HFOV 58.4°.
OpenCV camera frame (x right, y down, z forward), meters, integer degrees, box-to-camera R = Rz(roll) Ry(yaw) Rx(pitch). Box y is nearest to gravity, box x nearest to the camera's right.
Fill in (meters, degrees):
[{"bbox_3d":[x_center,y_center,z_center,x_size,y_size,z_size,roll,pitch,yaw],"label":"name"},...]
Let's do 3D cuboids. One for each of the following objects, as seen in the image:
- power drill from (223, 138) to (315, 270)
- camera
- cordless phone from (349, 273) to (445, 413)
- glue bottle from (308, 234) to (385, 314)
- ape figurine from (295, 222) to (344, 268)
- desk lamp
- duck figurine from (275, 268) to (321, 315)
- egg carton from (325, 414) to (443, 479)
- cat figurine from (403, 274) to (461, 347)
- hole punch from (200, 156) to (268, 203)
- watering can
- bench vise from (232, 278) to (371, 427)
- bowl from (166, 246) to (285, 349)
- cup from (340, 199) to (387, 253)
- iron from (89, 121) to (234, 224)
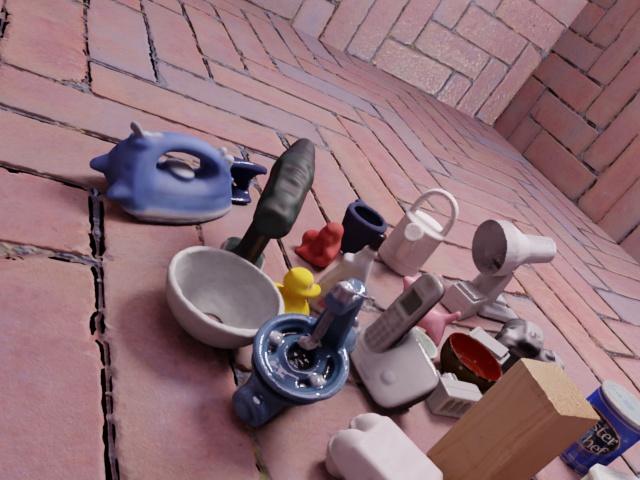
[{"bbox_3d":[-0.079,-0.043,0.901,0.076,0.208,0.229,28,27,-11],"label":"power drill"},{"bbox_3d":[0.417,0.216,1.153,0.143,0.100,0.137,36,26,4],"label":"camera"},{"bbox_3d":[0.133,0.149,0.845,0.094,0.185,0.147,11,35,-39],"label":"cordless phone"},{"bbox_3d":[0.052,0.056,0.923,0.078,0.173,0.037,27,27,-13],"label":"glue bottle"},{"bbox_3d":[0.010,0.004,1.054,0.076,0.092,0.077,15,32,-33],"label":"ape figurine"},{"bbox_3d":[0.407,0.064,1.270,0.204,0.213,0.117,17,31,-31],"label":"desk lamp"},{"bbox_3d":[-0.048,0.077,0.871,0.105,0.086,0.077,20,29,-26],"label":"duck figurine"},{"bbox_3d":[0.078,0.283,0.689,0.150,0.069,0.107,43,28,18],"label":"egg carton"},{"bbox_3d":[0.194,0.118,1.044,0.127,0.117,0.067,36,26,5],"label":"cat figurine"},{"bbox_3d":[-0.171,-0.133,1.080,0.109,0.091,0.101,5,38,-44],"label":"hole punch"},{"bbox_3d":[0.215,-0.019,1.211,0.101,0.194,0.173,31,26,-6],"label":"watering can"},{"bbox_3d":[-0.003,0.113,0.712,0.121,0.219,0.208,35,26,2],"label":"bench vise"},{"bbox_3d":[-0.136,0.089,0.765,0.168,0.074,0.167,27,27,-15],"label":"bowl"},{"bbox_3d":[0.072,-0.023,1.168,0.092,0.095,0.117,20,30,-26],"label":"cup"},{"bbox_3d":[-0.222,-0.113,0.929,0.259,0.141,0.118,2,40,-47],"label":"iron"}]
